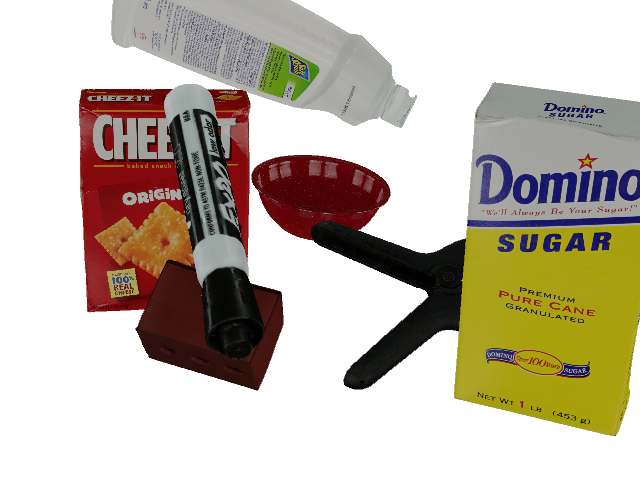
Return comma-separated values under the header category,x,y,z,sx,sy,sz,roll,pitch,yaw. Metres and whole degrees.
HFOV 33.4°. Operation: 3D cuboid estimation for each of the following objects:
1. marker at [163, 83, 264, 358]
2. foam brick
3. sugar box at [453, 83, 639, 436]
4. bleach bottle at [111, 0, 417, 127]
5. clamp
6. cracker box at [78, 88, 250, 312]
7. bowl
category,x,y,z,sx,sy,sz,roll,pitch,yaw
marker,-0.038,-0.009,0.366,0.020,0.121,0.020,-9,-42,-8
foam brick,-0.068,0.054,0.676,0.078,0.051,0.053,15,-27,10
sugar box,0.122,0.012,0.550,0.093,0.176,0.048,10,35,19
bleach bottle,-0.043,-0.153,0.864,0.251,0.068,0.103,26,-31,2
clamp,0.100,0.049,0.878,0.210,0.164,0.036,0,-39,-5
cracker box,-0.153,-0.039,1.059,0.164,0.214,0.072,-1,21,-10
bowl,-0.003,-0.044,1.234,0.162,0.055,0.162,7,27,-4
